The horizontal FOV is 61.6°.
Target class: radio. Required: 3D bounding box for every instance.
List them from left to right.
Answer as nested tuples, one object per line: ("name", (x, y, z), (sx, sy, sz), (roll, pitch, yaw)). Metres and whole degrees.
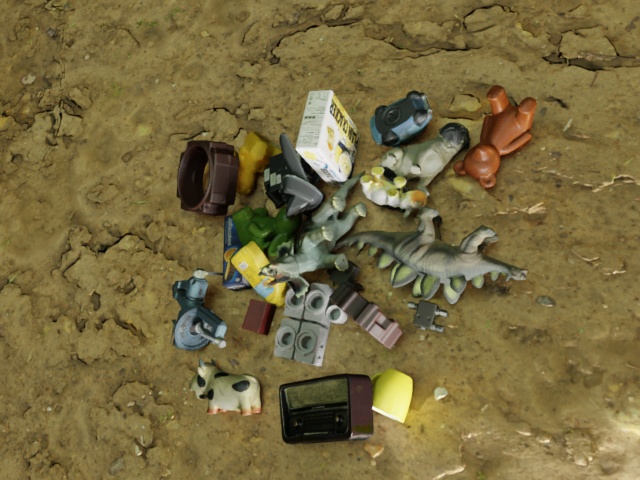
("radio", (0.009, 0.365, 1.152), (0.230, 0.073, 0.131), (-24, 61, 44))

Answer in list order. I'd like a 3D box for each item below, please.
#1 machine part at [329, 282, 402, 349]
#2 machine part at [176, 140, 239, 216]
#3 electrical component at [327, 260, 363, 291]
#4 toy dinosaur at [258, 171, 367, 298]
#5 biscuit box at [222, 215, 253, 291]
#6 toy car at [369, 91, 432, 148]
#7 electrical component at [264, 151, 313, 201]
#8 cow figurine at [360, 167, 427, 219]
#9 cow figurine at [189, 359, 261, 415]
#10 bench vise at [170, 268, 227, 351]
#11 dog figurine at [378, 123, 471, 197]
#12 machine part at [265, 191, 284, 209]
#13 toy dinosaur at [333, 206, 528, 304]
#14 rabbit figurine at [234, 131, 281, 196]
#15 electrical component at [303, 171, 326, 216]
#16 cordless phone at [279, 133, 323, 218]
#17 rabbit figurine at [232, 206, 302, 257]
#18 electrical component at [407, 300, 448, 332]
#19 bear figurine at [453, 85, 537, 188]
("machine part", (0.102, 0.164, 1.180), (0.180, 0.179, 0.056), (37, 85, 31))
("machine part", (-0.317, -0.173, 1.493), (0.202, 0.087, 0.200), (11, 95, 46))
("electrical component", (0.059, 0.086, 1.289), (0.102, 0.045, 0.078), (26, 90, 41))
("toy dinosaur", (-0.004, -0.011, 1.306), (0.192, 0.131, 0.405), (-20, 25, 38))
("biscuit box", (-0.219, 0.031, 1.437), (0.063, 0.059, 0.202), (-11, 66, 20))
("toy car", (0.211, -0.290, 1.339), (0.162, 0.102, 0.109), (-27, 59, 24))
("electrical component", (-0.086, -0.171, 1.405), (0.134, 0.058, 0.115), (-15, 59, 27))
("cow figurine", (0.179, -0.101, 1.287), (0.168, 0.098, 0.068), (31, 63, 29))
("cow figurine", (-0.237, 0.356, 1.308), (0.195, 0.085, 0.127), (-4, 75, 26))
("bench vise", (-0.299, 0.194, 1.366), (0.241, 0.128, 0.223), (24, 89, 47))
("dog figurine", (0.251, -0.214, 1.309), (0.173, 0.121, 0.190), (28, 66, 34))
("machine part", (-0.085, -0.153, 1.461), (0.139, 0.039, 0.084), (-42, 55, 7))
("toy dinosaur", (0.232, 0.029, 1.210), (0.472, 0.105, 0.198), (19, 84, 40))
("rabbit figurine", (-0.200, -0.213, 1.496), (0.163, 0.122, 0.173), (37, 107, 33))
("electrical component", (-0.027, -0.123, 1.416), (0.075, 0.047, 0.119), (22, 81, 29))
("cordless phone", (-0.067, -0.155, 1.289), (0.089, 0.146, 0.184), (-20, 84, -9))
("rabbit figurine", (-0.123, -0.029, 1.378), (0.170, 0.121, 0.159), (-19, 73, 23))
("electrical component", (0.236, 0.169, 1.200), (0.094, 0.021, 0.063), (14, 77, 27))
("bear figurine", (0.392, -0.229, 1.223), (0.196, 0.131, 0.120), (-48, 57, -6))
